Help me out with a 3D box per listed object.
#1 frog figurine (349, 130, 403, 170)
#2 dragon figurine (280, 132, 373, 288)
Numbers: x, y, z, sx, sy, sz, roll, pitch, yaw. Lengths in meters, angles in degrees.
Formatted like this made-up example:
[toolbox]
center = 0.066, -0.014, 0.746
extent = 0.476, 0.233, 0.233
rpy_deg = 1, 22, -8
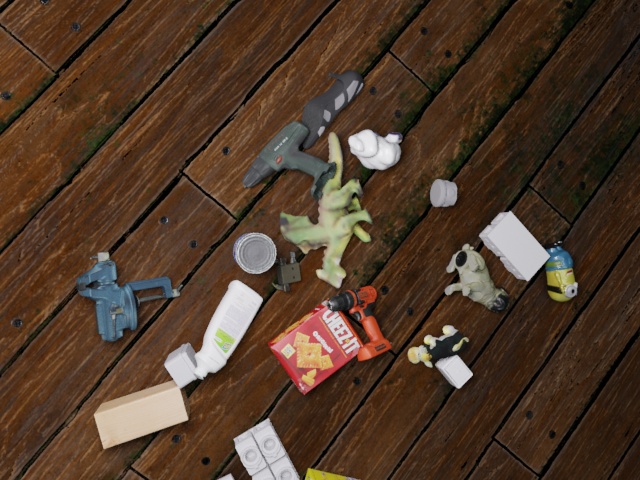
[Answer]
[frog figurine]
center = 0.144, -0.244, 1.413
extent = 0.138, 0.161, 0.120
rpy_deg = 24, 118, 22
[dragon figurine]
center = 0.004, -0.071, 1.418
extent = 0.243, 0.121, 0.412
rpy_deg = -20, 84, -3
